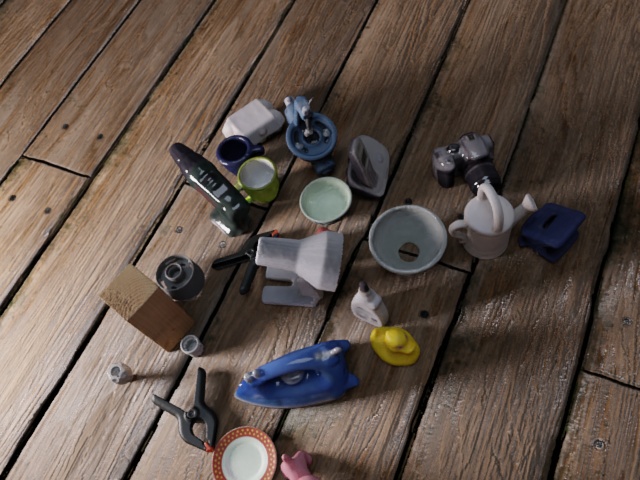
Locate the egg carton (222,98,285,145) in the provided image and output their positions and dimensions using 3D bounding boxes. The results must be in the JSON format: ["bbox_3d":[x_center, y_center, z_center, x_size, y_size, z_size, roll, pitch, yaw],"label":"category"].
[{"bbox_3d":[-0.170,-0.293,1.470,0.150,0.069,0.107,-37,62,-10],"label":"egg carton"}]

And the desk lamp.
[{"bbox_3d":[-0.040,0.060,1.178,0.203,0.214,0.118,1,63,11],"label":"desk lamp"}]

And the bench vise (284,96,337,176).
[{"bbox_3d":[-0.047,-0.275,1.352,0.121,0.220,0.207,-42,63,-12],"label":"bench vise"}]

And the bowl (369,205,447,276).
[{"bbox_3d":[0.190,0.012,1.242,0.167,0.075,0.167,-4,62,8],"label":"bowl"}]

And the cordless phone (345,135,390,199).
[{"bbox_3d":[0.104,-0.193,1.302,0.094,0.185,0.147,3,63,12],"label":"cordless phone"}]

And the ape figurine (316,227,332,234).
[{"bbox_3d":[0.012,0.005,1.267,0.078,0.092,0.076,-32,62,-7],"label":"ape figurine"}]

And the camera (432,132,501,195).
[{"bbox_3d":[0.339,-0.163,1.293,0.143,0.101,0.136,-19,61,0],"label":"camera"}]

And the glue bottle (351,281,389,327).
[{"bbox_3d":[0.096,0.122,1.144,0.078,0.173,0.037,25,69,21],"label":"glue bottle"}]

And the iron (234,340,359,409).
[{"bbox_3d":[-0.061,0.260,1.117,0.258,0.142,0.118,-15,61,2],"label":"iron"}]

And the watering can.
[{"bbox_3d":[0.353,-0.050,1.177,0.173,0.194,0.100,-34,62,-8],"label":"watering can"}]

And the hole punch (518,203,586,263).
[{"bbox_3d":[0.483,-0.024,1.199,0.101,0.091,0.109,38,75,25],"label":"hole punch"}]

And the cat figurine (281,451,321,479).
[{"bbox_3d":[-0.029,0.440,1.031,0.067,0.118,0.127,-35,62,-8],"label":"cat figurine"}]

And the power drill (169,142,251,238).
[{"bbox_3d":[-0.237,-0.102,1.301,0.229,0.209,0.076,39,75,25],"label":"power drill"}]

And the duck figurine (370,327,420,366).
[{"bbox_3d":[0.148,0.203,1.142,0.104,0.086,0.077,25,69,21],"label":"duck figurine"}]

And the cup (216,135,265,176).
[{"bbox_3d":[-0.185,-0.198,1.408,0.117,0.095,0.091,-6,62,7],"label":"cup"}]
